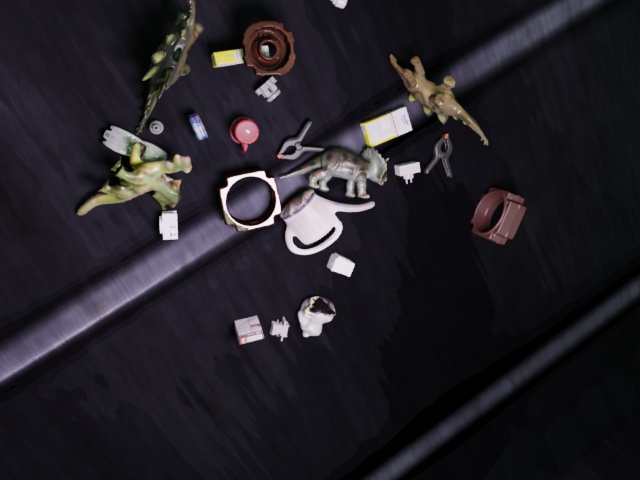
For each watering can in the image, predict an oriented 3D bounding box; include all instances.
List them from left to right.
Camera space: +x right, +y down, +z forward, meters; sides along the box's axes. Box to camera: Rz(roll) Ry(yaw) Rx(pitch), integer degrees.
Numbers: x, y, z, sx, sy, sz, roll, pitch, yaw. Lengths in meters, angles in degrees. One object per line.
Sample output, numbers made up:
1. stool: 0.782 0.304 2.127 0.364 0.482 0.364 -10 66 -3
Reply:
1. watering can: 0.006 -0.093 1.839 0.346 0.106 0.222 -37 111 8

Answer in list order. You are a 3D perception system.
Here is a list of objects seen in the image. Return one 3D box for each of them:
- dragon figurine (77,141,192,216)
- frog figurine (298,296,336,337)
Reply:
1. dragon figurine: -0.565 -0.160 1.649 0.405 0.125 0.240 -38 129 24
2. frog figurine: -0.017 0.291 1.948 0.138 0.125 0.155 -9 142 -23
